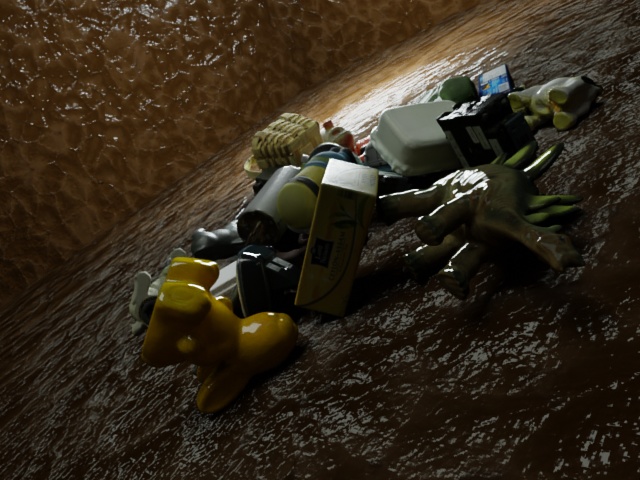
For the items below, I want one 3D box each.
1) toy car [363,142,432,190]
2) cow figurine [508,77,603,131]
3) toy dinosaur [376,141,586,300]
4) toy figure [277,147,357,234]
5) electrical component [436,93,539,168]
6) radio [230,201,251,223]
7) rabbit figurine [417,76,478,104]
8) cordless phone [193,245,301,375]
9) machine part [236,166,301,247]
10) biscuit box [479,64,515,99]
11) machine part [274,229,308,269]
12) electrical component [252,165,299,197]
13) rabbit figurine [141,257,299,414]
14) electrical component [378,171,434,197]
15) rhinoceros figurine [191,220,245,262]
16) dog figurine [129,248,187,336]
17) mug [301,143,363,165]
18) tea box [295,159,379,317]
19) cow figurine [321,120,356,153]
[{"bbox_3d":[0.131,-0.143,0.947,0.109,0.102,0.162,-40,19,-22],"label":"toy car"},{"bbox_3d":[0.352,-0.220,0.855,0.098,0.068,0.167,-33,22,-21],"label":"cow figurine"},{"bbox_3d":[0.177,-0.037,0.630,0.199,0.105,0.472,-24,14,-2],"label":"toy dinosaur"},{"bbox_3d":[-0.005,-0.085,0.845,0.082,0.089,0.180,-18,31,47],"label":"toy figure"},{"bbox_3d":[0.241,-0.142,0.758,0.058,0.114,0.134,-40,20,-10],"label":"electrical component"},{"bbox_3d":[-0.067,-0.068,1.099,0.230,0.073,0.131,-23,21,20],"label":"radio"},{"bbox_3d":[0.210,-0.237,1.005,0.170,0.121,0.159,-12,22,22],"label":"rabbit figurine"},{"bbox_3d":[-0.108,0.101,0.751,0.184,0.089,0.146,-58,0,6],"label":"cordless phone"},{"bbox_3d":[-0.076,-0.057,0.916,0.079,0.079,0.243,-20,25,29],"label":"machine part"},{"bbox_3d":[0.337,-0.270,1.009,0.059,0.062,0.203,-21,22,26],"label":"biscuit box"},{"bbox_3d":[-0.002,-0.003,0.872,0.179,0.056,0.179,-28,20,11],"label":"machine part"},{"bbox_3d":[-0.094,-0.118,1.097,0.078,0.045,0.102,10,40,22],"label":"electrical component"},{"bbox_3d":[-0.114,0.118,0.628,0.122,0.173,0.162,-131,55,-72],"label":"rabbit figurine"},{"bbox_3d":[0.117,-0.084,0.859,0.119,0.047,0.075,7,17,-6],"label":"electrical component"},{"bbox_3d":[-0.146,-0.005,0.999,0.190,0.073,0.112,-14,1,-17],"label":"rhinoceros figurine"},{"bbox_3d":[-0.288,0.105,1.003,0.172,0.121,0.190,-36,5,-22],"label":"dog figurine"},{"bbox_3d":[0.026,-0.131,0.987,0.110,0.080,0.107,13,7,28],"label":"mug"},{"bbox_3d":[0.021,-0.003,0.669,0.068,0.169,0.098,14,28,0],"label":"tea box"},{"bbox_3d":[0.029,-0.217,1.287,0.085,0.127,0.195,-37,5,-17],"label":"cow figurine"}]
